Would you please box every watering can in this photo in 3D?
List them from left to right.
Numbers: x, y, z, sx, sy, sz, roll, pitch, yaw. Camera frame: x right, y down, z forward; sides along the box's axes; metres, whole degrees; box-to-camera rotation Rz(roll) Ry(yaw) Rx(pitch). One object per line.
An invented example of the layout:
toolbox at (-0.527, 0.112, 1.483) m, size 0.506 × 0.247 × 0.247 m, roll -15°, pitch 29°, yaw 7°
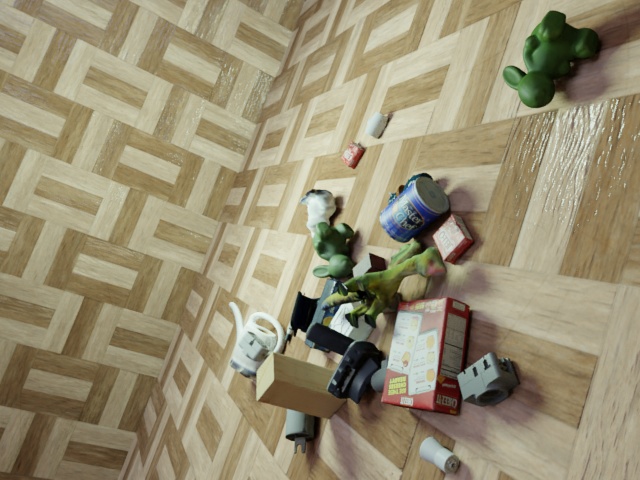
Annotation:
watering can at (-0.250, 0.355, 1.815) m, size 0.349 × 0.226 × 0.103 m, roll 15°, pitch -10°, yaw 47°

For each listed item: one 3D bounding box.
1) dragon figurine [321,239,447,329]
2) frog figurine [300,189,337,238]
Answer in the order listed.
dragon figurine at (0.153, 0.087, 1.218) m, size 0.245 × 0.122 × 0.407 m, roll -36°, pitch 7°, yaw -21°
frog figurine at (0.005, -0.089, 1.763) m, size 0.123 × 0.160 × 0.135 m, roll -13°, pitch -12°, yaw -45°
